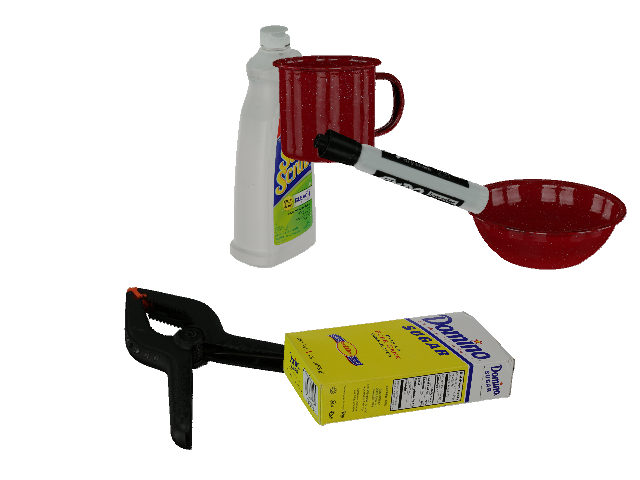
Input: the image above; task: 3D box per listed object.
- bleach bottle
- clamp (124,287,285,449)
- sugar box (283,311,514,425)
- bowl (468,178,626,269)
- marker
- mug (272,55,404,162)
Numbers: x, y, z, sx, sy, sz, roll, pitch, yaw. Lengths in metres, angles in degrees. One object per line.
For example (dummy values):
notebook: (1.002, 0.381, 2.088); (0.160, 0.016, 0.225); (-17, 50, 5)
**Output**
bleach bottle: (-0.052, -0.103, 1.150); (0.068, 0.251, 0.102); (20, 32, 36)
clamp: (-0.110, 0.101, 1.006); (0.164, 0.036, 0.210); (-19, 39, -30)
sugar box: (0.066, 0.105, 0.910); (0.176, 0.048, 0.093); (-8, 27, -19)
bowl: (0.227, -0.013, 1.092); (0.162, 0.055, 0.162); (-1, 22, 0)
marker: (0.052, -0.044, 0.681); (0.121, 0.020, 0.020); (19, -6, -18)
mug: (0.017, -0.115, 0.921); (0.117, 0.081, 0.093); (-7, 17, -20)
